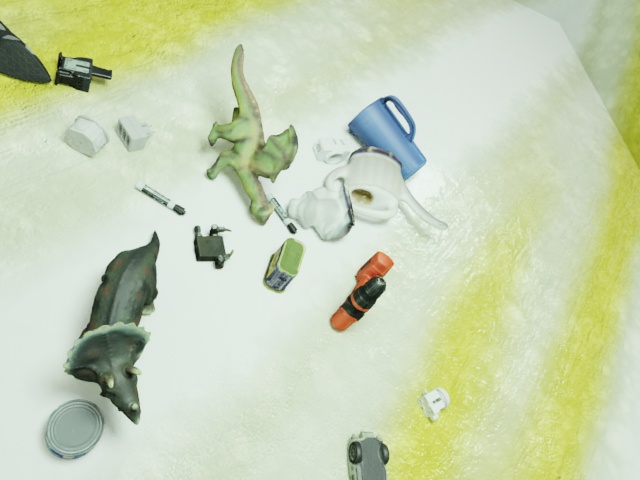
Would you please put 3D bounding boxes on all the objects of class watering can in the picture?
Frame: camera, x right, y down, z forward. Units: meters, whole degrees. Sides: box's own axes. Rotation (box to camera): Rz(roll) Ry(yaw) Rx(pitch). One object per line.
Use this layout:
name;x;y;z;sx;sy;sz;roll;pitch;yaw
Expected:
watering can;0.186;-0.140;1.421;0.347;0.101;0.230;15;53;-4

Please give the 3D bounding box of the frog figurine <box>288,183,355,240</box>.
frog figurine;0.004;-0.065;1.293;0.159;0.122;0.138;-12;87;7

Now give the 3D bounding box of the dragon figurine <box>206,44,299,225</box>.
dragon figurine;-0.139;-0.235;1.191;0.244;0.405;0.123;18;18;33
